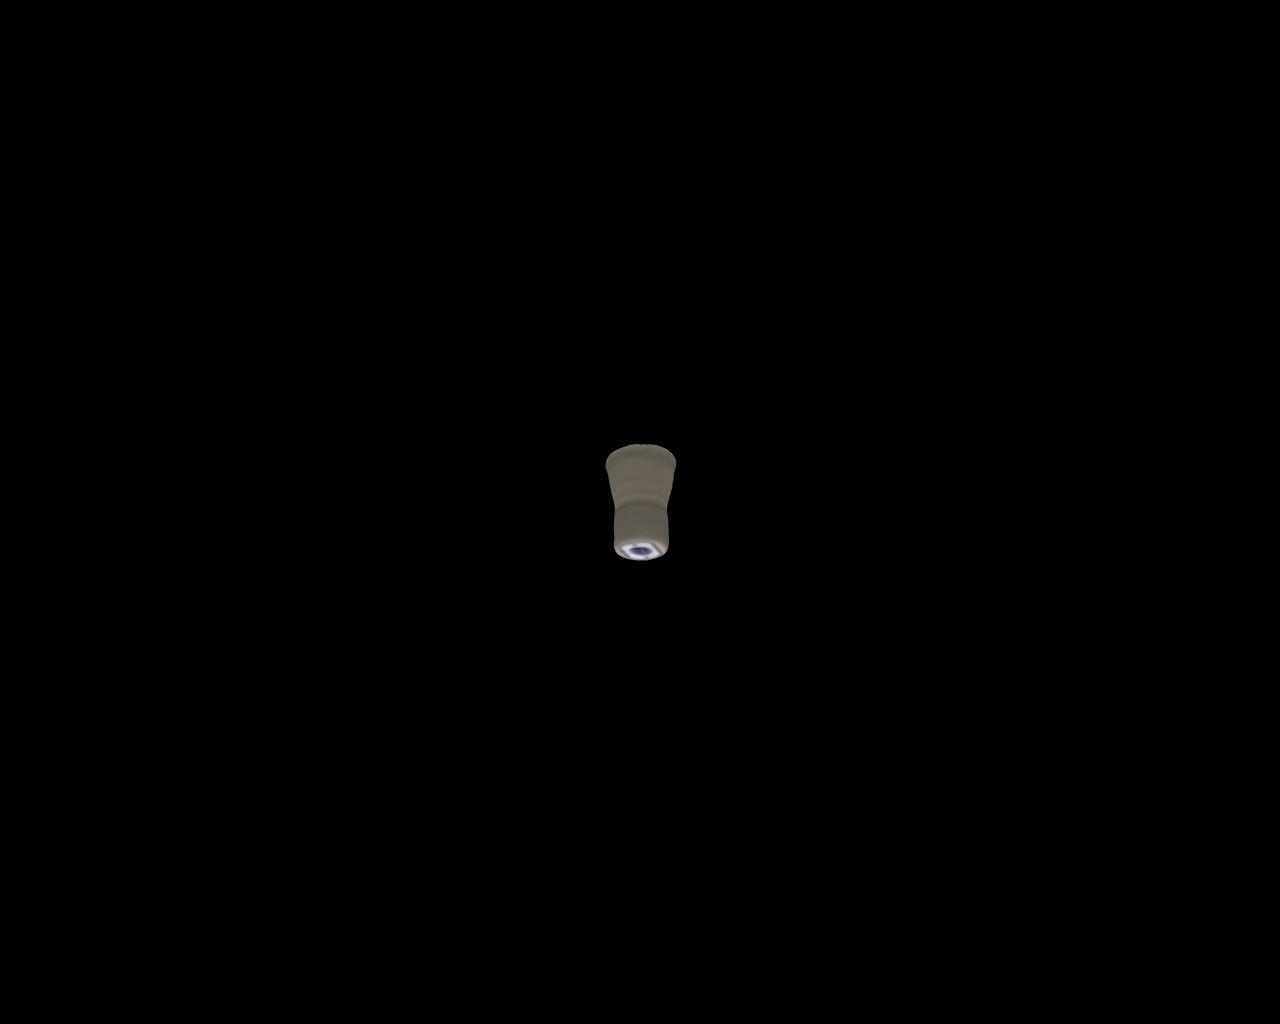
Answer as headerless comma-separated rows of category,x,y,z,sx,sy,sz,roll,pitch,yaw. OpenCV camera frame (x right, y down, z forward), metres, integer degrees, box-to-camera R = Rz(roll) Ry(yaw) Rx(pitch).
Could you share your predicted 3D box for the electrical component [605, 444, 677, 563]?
electrical component,0.001,-0.003,0.650,0.044,0.065,0.044,0,-27,0
